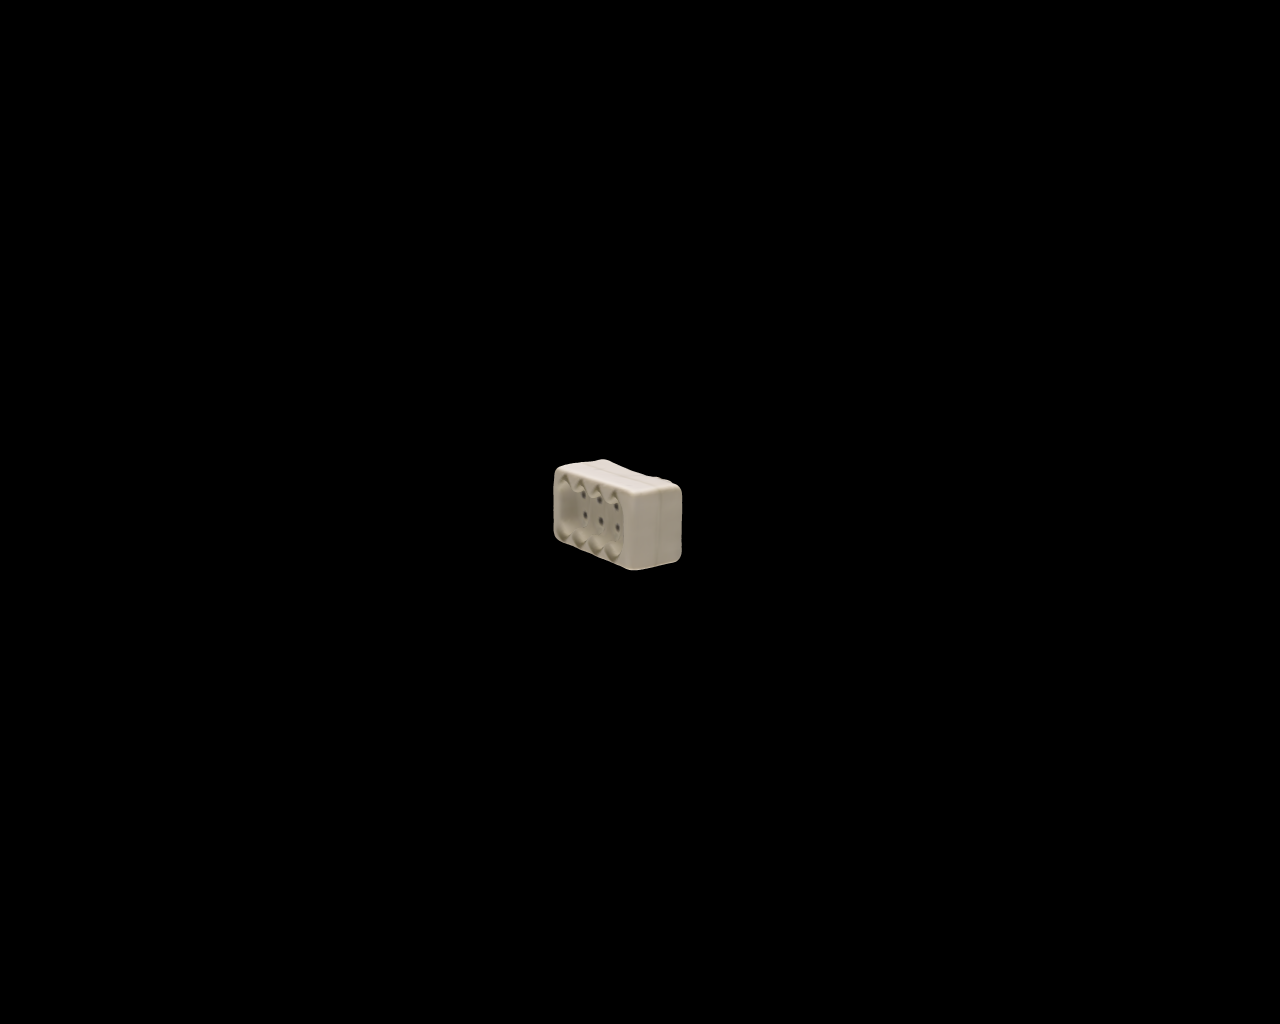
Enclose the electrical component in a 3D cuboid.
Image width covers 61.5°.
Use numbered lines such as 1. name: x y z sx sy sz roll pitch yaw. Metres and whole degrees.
1. electrical component: 0.001 -0.003 0.650 0.076 0.047 0.083 -11 19 -34
